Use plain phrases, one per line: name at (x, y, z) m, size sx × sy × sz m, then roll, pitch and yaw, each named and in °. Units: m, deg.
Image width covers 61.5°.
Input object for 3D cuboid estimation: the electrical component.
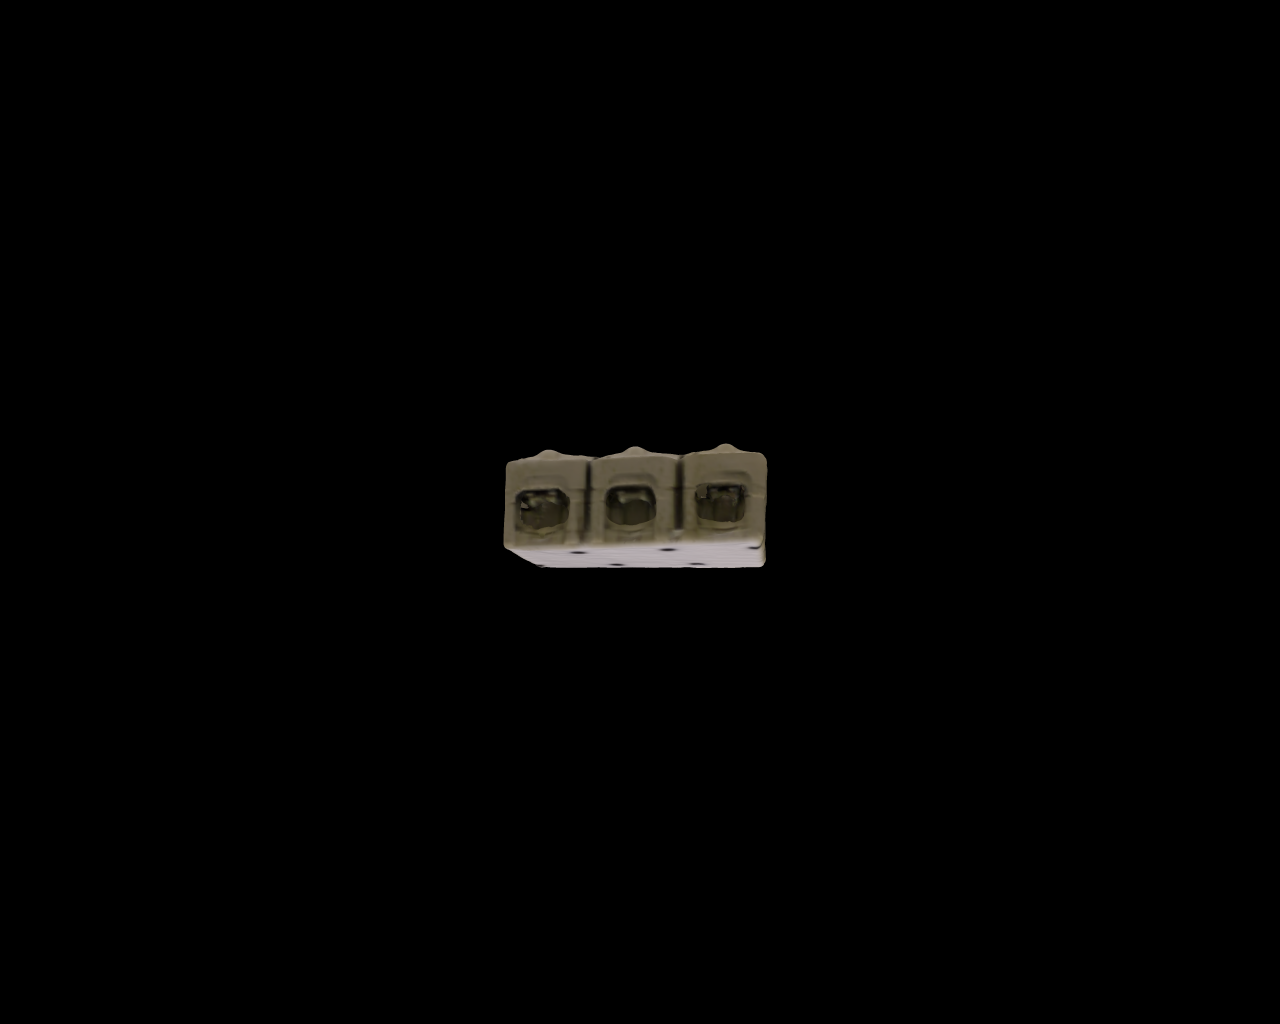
electrical component at (0.001, -0.003, 0.650) m, size 0.150 × 0.061 × 0.089 m, roll -1°, pitch -11°, yaw 7°
